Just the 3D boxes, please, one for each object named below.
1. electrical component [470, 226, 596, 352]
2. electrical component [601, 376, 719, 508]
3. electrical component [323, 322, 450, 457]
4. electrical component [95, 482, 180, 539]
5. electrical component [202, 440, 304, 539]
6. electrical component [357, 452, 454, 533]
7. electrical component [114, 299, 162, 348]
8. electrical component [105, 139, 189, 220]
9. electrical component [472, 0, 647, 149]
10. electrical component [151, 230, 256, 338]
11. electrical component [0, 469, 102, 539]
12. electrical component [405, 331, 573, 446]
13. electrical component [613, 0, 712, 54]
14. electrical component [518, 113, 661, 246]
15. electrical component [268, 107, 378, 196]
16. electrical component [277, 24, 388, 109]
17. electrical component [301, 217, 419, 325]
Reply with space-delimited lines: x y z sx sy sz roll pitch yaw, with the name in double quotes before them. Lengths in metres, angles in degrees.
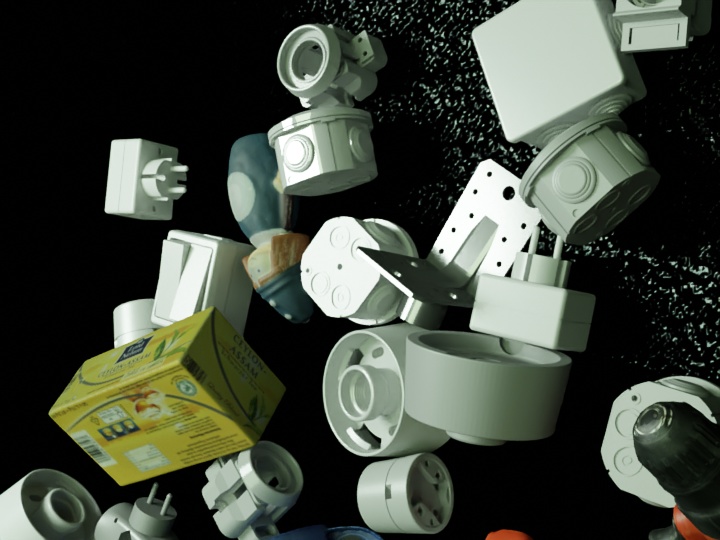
"electrical component" 0.119 0.010 0.715 0.066 0.047 0.076 12 92 37
"electrical component" 0.189 0.104 0.648 0.080 0.051 0.080 -5 81 36
"electrical component" 0.022 0.088 0.783 0.099 0.064 0.099 -2 88 50
"electrical component" -0.180 0.220 0.915 0.077 0.043 0.079 29 102 36
"electrical component" -0.081 0.170 0.839 0.057 0.058 0.078 -48 59 26
"electrical component" 0.031 0.159 0.759 0.047 0.055 0.055 -15 76 38
"electrical component" -0.187 0.055 0.934 0.055 0.055 0.047 -23 68 33
"electrical component" -0.180 -0.079 0.949 0.077 0.047 0.065 3 86 37
"electrical component" 0.134 -0.138 0.720 0.100 0.048 0.099 -27 69 32
"electrical component" -0.132 0.019 0.892 0.062 0.061 0.096 14 93 37
"electrical component" -0.279 0.229 0.958 0.064 0.099 0.099 -43 61 18
"electrical component" 0.080 0.080 0.701 0.108 0.108 0.060 12 98 37
"electrical component" 0.192 -0.174 0.672 0.042 0.064 0.081 4 87 36
"electrical component" 0.146 -0.057 0.683 0.080 0.080 0.051 -45 66 24
"electrical component" -0.027 -0.090 0.817 0.080 0.080 0.051 -17 80 34
"electrical component" -0.027 -0.158 0.838 0.078 0.057 0.058 -31 67 30
"electrical component" 0.000 0.000 0.802 0.080 0.051 0.080 -5 82 36
